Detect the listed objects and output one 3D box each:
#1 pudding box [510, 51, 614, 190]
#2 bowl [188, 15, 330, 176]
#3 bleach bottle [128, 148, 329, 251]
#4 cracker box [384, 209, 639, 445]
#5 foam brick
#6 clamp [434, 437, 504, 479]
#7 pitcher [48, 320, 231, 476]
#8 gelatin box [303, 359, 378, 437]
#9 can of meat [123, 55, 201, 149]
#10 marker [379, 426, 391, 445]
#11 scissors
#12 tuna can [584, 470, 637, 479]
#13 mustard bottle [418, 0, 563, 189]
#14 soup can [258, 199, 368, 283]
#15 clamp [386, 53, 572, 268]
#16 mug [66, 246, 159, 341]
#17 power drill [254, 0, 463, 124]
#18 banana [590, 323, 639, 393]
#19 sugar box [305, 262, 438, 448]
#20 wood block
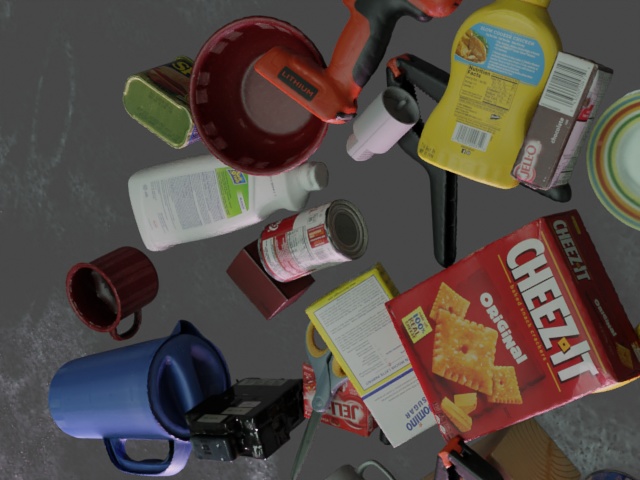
[{"bbox_3d":[0.206,-0.100,0.908,0.039,0.089,0.113,26,105,18],"label":"pudding box"},{"bbox_3d":[-0.053,-0.149,1.100,0.162,0.055,0.162,5,103,21],"label":"bowl"},{"bbox_3d":[-0.098,-0.049,1.190,0.251,0.068,0.102,-6,106,35],"label":"bleach bottle"},{"bbox_3d":[0.181,0.090,1.023,0.214,0.071,0.164,-33,75,42],"label":"cracker box"},{"bbox_3d":[-0.057,0.040,1.206,0.078,0.051,0.053,49,136,6],"label":"foam brick"},{"bbox_3d":[0.154,0.277,1.054,0.120,0.039,0.171,-29,94,36],"label":"clamp"},{"bbox_3d":[-0.239,0.205,1.362,0.243,0.149,0.145,-13,116,42],"label":"pitcher"},{"bbox_3d":[0.023,0.179,1.227,0.089,0.030,0.073,14,118,31],"label":"gelatin box"},{"bbox_3d":[-0.153,-0.150,1.167,0.102,0.083,0.057,35,127,18],"label":"can of meat"},{"bbox_3d":[0.076,0.178,1.196,0.020,0.020,0.121,14,119,30],"label":"marker"},{"bbox_3d":[-0.008,0.166,1.204,0.096,0.016,0.202,41,104,29],"label":"scissors"},{"bbox_3d":[0.295,0.277,1.074,0.086,0.033,0.086,16,119,30],"label":"tuna can"},{"bbox_3d":[0.160,-0.148,0.940,0.096,0.058,0.192,23,104,21],"label":"mustard bottle"},{"bbox_3d":[-0.008,0.001,1.143,0.102,0.068,0.068,-19,99,39],"label":"soup can"},{"bbox_3d":[0.135,-0.090,1.018,0.165,0.036,0.210,-24,93,40],"label":"clamp"},{"bbox_3d":[-0.254,0.069,1.343,0.093,0.081,0.117,-4,108,37],"label":"mug"},{"bbox_3d":[0.019,-0.218,0.997,0.184,0.057,0.188,40,110,13],"label":"power drill"},{"bbox_3d":[0.282,0.098,0.998,0.198,0.037,0.069,-37,89,41],"label":"banana"},{"bbox_3d":[0.071,0.122,1.138,0.093,0.048,0.176,-32,92,14],"label":"sugar box"},{"bbox_3d":[0.163,0.281,1.134,0.090,0.090,0.206,49,130,5],"label":"wood block"}]
